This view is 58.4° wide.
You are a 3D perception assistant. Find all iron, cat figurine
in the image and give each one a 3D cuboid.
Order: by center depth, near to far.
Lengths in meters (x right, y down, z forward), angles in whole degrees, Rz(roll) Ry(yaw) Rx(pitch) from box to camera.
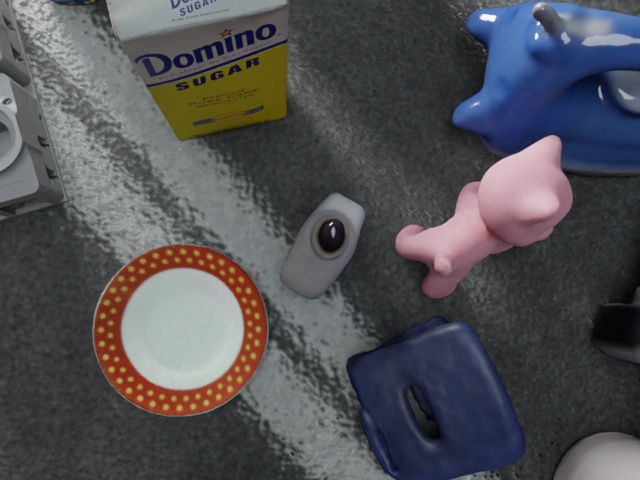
[{"bbox_3d":[0.125,-0.014,0.414,0.128,0.117,0.067,-38,89,-6],"label":"cat figurine"},{"bbox_3d":[0.238,-0.115,0.418,0.258,0.141,0.119,9,85,-3],"label":"iron"}]

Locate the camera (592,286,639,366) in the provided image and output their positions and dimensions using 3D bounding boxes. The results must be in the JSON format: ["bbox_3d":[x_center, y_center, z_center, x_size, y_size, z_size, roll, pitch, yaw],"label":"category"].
[{"bbox_3d":[0.304,0.044,0.431,0.143,0.100,0.137,16,85,-2],"label":"camera"}]

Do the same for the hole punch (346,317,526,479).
[{"bbox_3d":[0.079,0.120,0.414,0.101,0.091,0.109,-24,88,-5],"label":"hole punch"}]

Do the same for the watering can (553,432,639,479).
[{"bbox_3d":[0.241,0.190,0.368,0.101,0.194,0.173,7,85,-3],"label":"watering can"}]

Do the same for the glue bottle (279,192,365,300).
[{"bbox_3d":[0.003,0.001,0.376,0.037,0.173,0.078,28,84,-1],"label":"glue bottle"}]
